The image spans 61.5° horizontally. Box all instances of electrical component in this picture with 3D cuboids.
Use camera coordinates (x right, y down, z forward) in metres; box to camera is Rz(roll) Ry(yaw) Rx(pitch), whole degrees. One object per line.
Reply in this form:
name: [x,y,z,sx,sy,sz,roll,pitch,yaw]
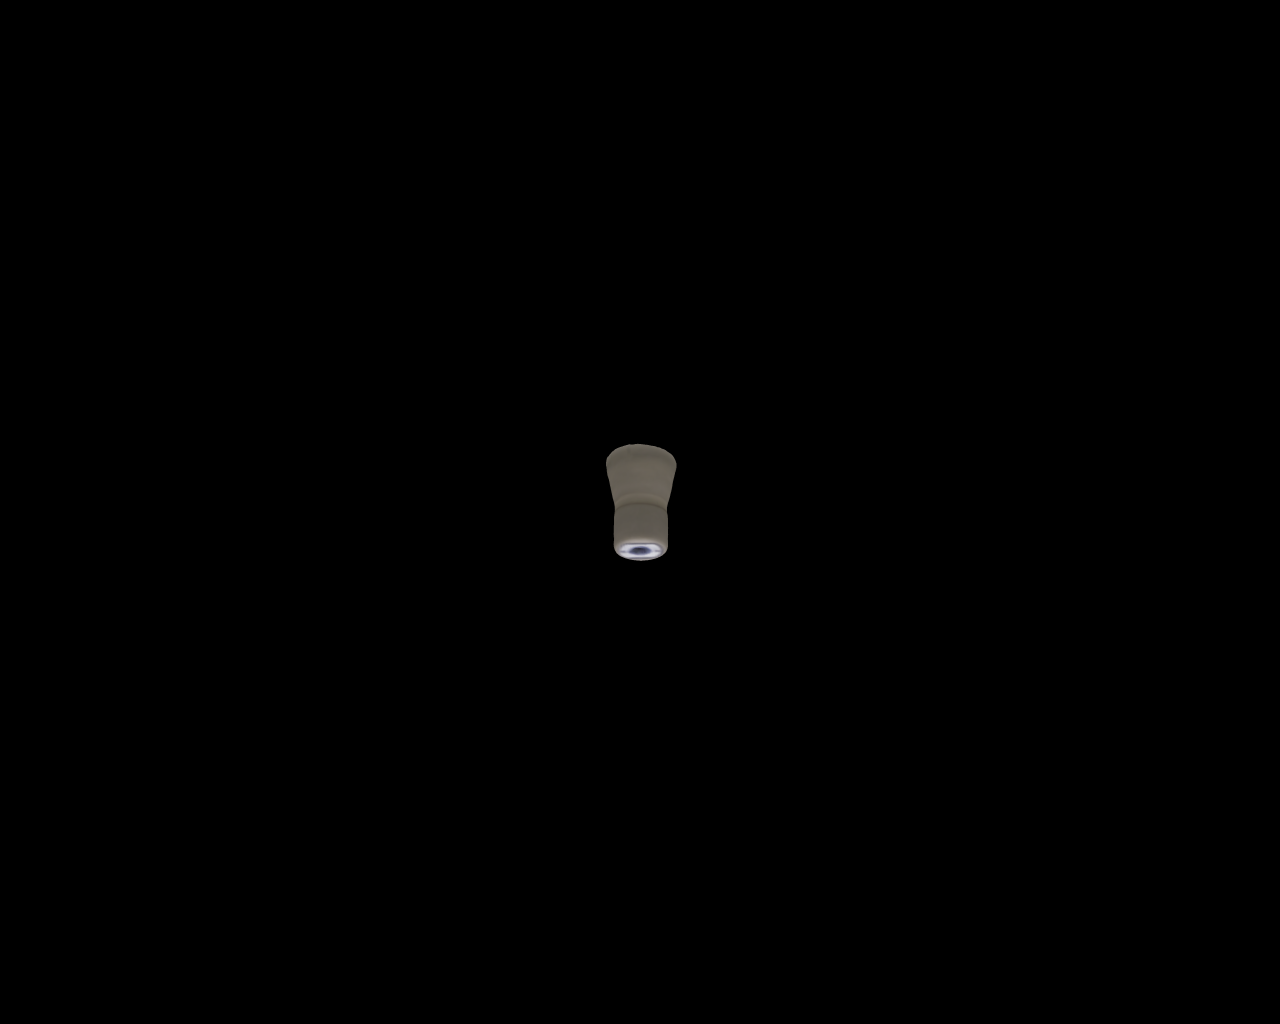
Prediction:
electrical component: [0.001,-0.003,0.650,0.044,0.065,0.044,0,-28,0]
